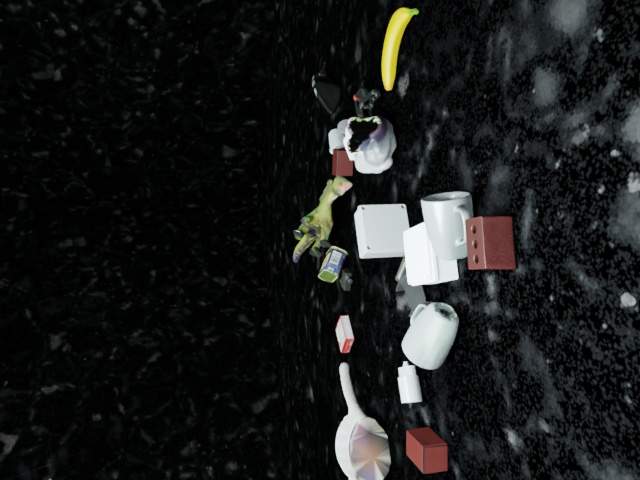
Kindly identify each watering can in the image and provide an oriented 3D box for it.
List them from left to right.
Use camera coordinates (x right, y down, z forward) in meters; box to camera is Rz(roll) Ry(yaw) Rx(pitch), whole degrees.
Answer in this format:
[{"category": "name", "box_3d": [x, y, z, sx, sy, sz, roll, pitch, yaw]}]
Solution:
[{"category": "watering can", "box_3d": [0.095, 0.492, 1.331, 0.221, 0.104, 0.353, 126, 141, -67]}]

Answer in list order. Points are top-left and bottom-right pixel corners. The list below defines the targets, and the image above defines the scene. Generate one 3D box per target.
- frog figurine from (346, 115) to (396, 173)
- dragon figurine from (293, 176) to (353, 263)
[{"category": "frog figurine", "box_3d": [0.131, -0.211, 1.213, 0.156, 0.122, 0.140, 49, -167, -49]}, {"category": "dragon figurine", "box_3d": [0.005, -0.084, 1.667, 0.247, 0.122, 0.404, -65, 9, -26]}]
